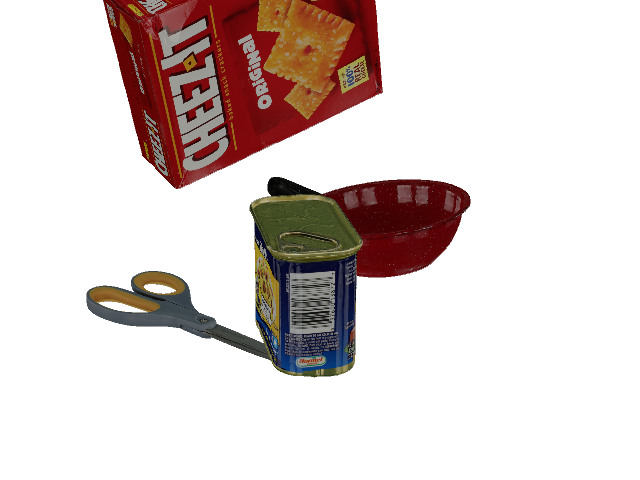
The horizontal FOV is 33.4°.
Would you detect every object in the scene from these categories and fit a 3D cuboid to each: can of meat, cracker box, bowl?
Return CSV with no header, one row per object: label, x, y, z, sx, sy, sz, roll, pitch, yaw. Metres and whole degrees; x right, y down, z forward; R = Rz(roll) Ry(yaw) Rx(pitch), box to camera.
can of meat,-0.010,0.027,0.669,0.057,0.084,0.102,-4,22,-12
cracker box,-0.054,-0.159,0.876,0.213,0.164,0.072,-28,46,-22
bowl,0.060,-0.008,0.988,0.162,0.055,0.162,-7,19,2

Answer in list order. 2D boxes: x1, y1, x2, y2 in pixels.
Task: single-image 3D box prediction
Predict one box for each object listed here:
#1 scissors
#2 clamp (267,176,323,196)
scissors,-0.096,0.061,0.888,0.202,0.016,0.096,12,25,15
clamp,0.038,-0.015,1.203,0.210,0.036,0.164,14,22,-5
